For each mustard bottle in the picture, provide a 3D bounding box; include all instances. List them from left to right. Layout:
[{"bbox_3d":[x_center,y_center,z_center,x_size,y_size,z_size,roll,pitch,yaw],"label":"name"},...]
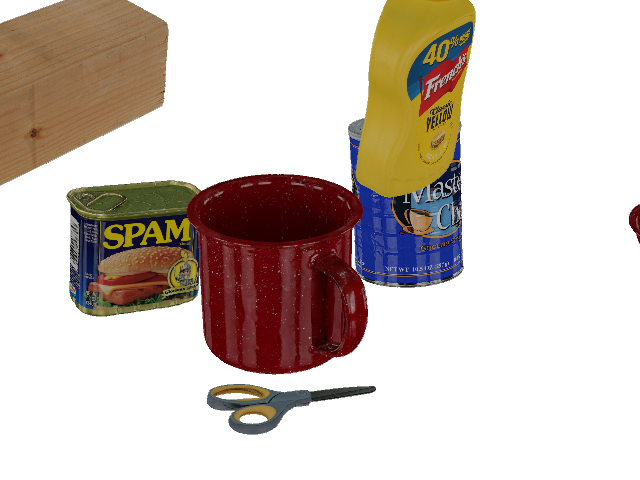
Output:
[{"bbox_3d":[0.075,-0.131,0.796,0.058,0.192,0.096,33,46,31],"label":"mustard bottle"}]

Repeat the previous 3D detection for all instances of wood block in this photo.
[{"bbox_3d":[-0.235,-0.134,0.913,0.090,0.091,0.205,31,42,24],"label":"wood block"}]

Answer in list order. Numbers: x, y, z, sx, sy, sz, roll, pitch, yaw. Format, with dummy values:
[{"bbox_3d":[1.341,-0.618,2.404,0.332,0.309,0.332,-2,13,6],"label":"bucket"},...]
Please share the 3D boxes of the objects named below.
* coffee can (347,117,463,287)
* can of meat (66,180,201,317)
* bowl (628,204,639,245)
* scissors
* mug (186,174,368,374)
[{"bbox_3d":[0.080,-0.040,0.988,0.103,0.140,0.103,-3,18,1],"label":"coffee can"},{"bbox_3d":[-0.139,0.006,0.807,0.101,0.084,0.058,-7,25,-29],"label":"can of meat"},{"bbox_3d":[0.411,0.007,1.146,0.162,0.055,0.162,-1,26,0],"label":"bowl"},{"bbox_3d":[-0.025,0.186,1.189,0.201,0.016,0.096,3,23,-12],"label":"scissors"},{"bbox_3d":[-0.016,0.022,0.570,0.093,0.081,0.117,-21,33,-37],"label":"mug"}]
